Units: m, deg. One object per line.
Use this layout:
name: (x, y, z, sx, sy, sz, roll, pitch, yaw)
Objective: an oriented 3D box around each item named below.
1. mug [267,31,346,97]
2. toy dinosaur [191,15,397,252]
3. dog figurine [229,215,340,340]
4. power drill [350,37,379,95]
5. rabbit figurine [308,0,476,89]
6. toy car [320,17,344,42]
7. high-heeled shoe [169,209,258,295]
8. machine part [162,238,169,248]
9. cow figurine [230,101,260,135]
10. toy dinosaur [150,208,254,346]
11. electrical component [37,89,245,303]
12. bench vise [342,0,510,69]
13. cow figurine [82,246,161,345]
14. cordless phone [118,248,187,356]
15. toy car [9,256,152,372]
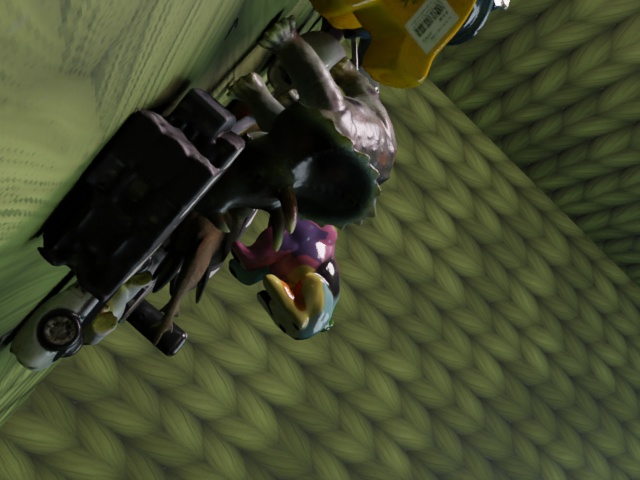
mug: (-0.030, -0.215, 0.697, 0.109, 0.081, 0.107, -38, -175, 33)
toy dinosaur: (0.019, -0.105, 0.568, 0.131, 0.192, 0.405, -33, 174, 29)
dog figurine: (-0.001, -0.002, 0.697, 0.219, 0.191, 0.108, -39, 167, -18)
power drill: (0.088, -0.356, 0.921, 0.232, 0.086, 0.207, -82, 179, -46)
rabbit figurine: (0.049, -0.223, 0.442, 0.162, 0.122, 0.173, -58, -156, 5)
toy car: (0.005, -0.306, 0.832, 0.202, 0.053, 0.089, -44, -157, 39)
high-heeled shoe: (-0.184, -0.005, 0.979, 0.145, 0.086, 0.249, -23, -144, 56)
machine part: (-0.251, -0.056, 1.046, 0.243, 0.079, 0.079, -49, -169, -1)
cow figurine: (-0.068, -0.134, 0.735, 0.085, 0.127, 0.194, -51, 159, 3)
toy dinosaur: (-0.159, -0.014, 0.747, 0.471, 0.105, 0.198, -103, -142, -75)
electrical component: (-0.108, -0.038, 0.356, 0.134, 0.058, 0.115, -48, -167, 5)
bench vise: (0.148, -0.303, 0.698, 0.240, 0.128, 0.224, -17, -179, -35)
cow figurine: (-0.270, 0.061, 0.705, 0.098, 0.068, 0.167, -42, -164, 45)
cordless phone: (-0.277, 0.099, 0.918, 0.146, 0.184, 0.088, -51, 155, -14)
toy car: (-0.243, 0.051, 0.579, 0.202, 0.056, 0.073, -56, -174, -25)
